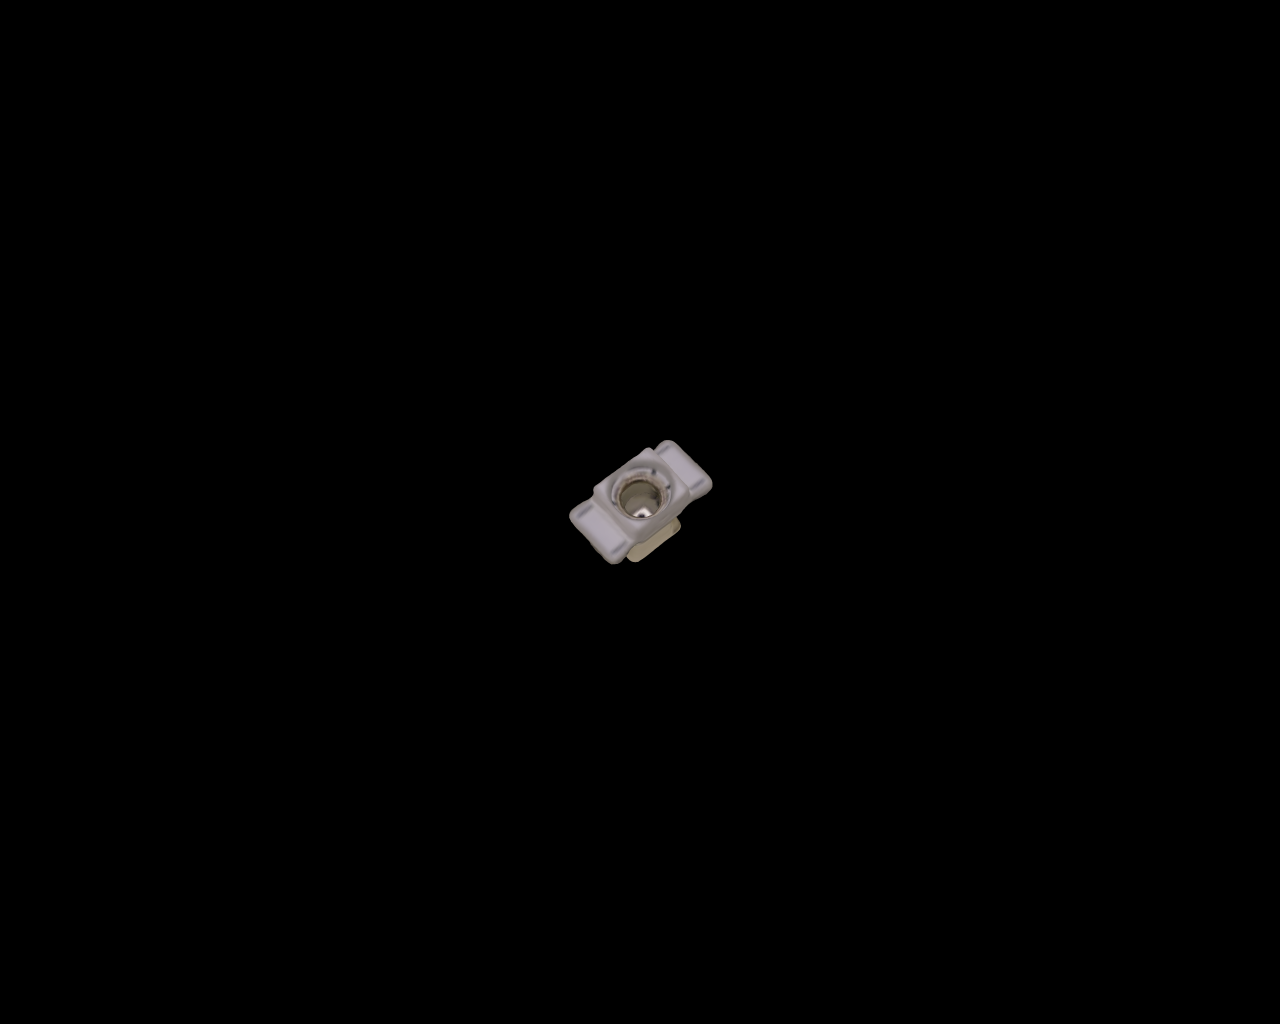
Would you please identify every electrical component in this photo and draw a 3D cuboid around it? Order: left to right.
[{"bbox_3d":[0.001,-0.003,0.650,0.081,0.042,0.063,-37,-19,-15],"label":"electrical component"}]
